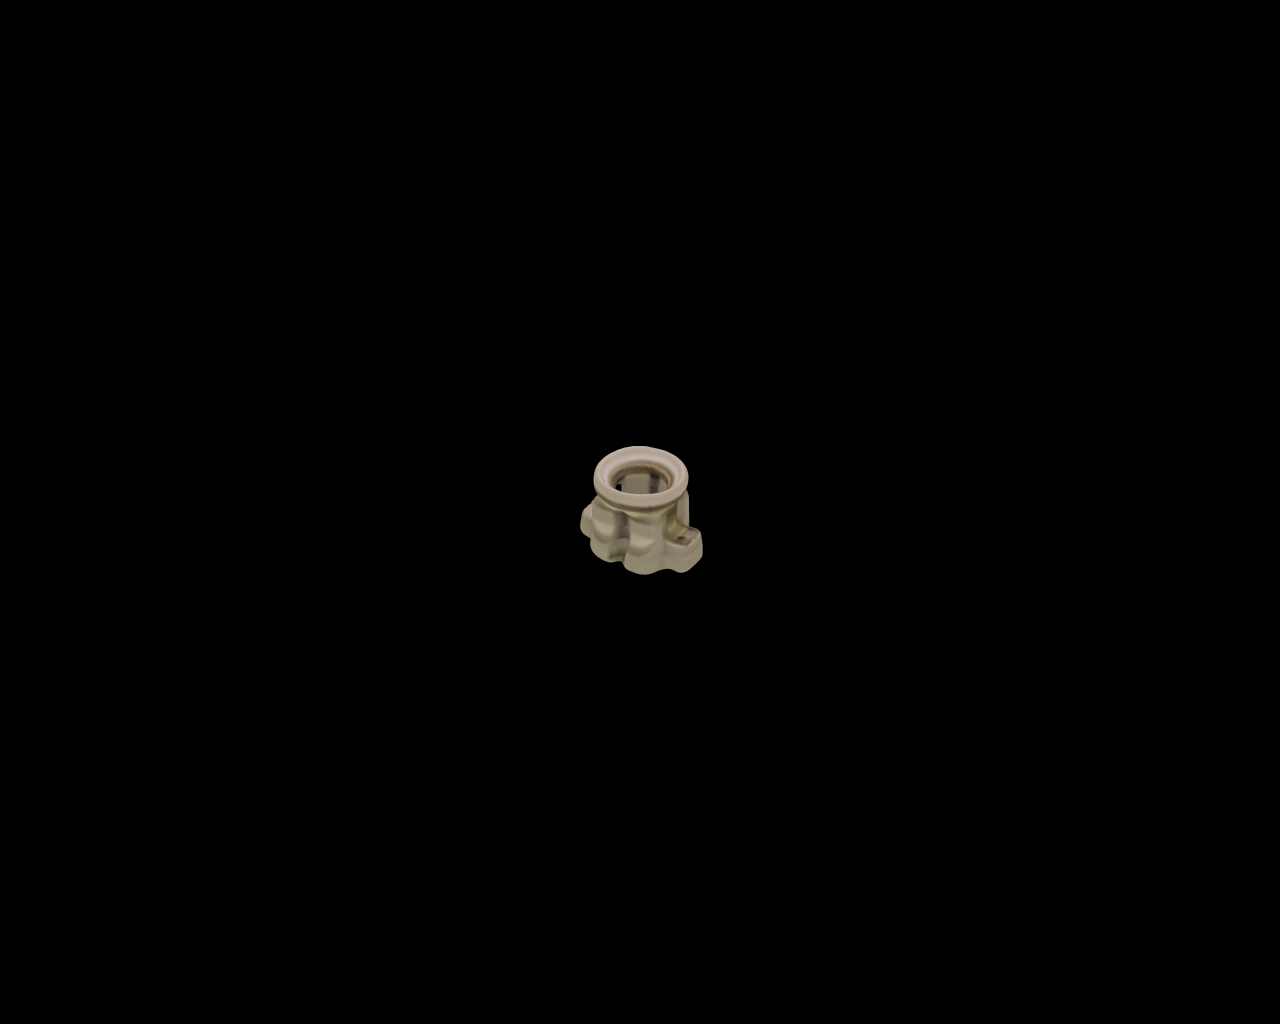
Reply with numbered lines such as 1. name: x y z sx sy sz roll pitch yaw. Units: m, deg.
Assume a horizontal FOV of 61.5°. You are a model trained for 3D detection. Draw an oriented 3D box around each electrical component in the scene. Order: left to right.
1. electrical component: 0.001 -0.003 0.650 0.078 0.056 0.058 21 41 26
